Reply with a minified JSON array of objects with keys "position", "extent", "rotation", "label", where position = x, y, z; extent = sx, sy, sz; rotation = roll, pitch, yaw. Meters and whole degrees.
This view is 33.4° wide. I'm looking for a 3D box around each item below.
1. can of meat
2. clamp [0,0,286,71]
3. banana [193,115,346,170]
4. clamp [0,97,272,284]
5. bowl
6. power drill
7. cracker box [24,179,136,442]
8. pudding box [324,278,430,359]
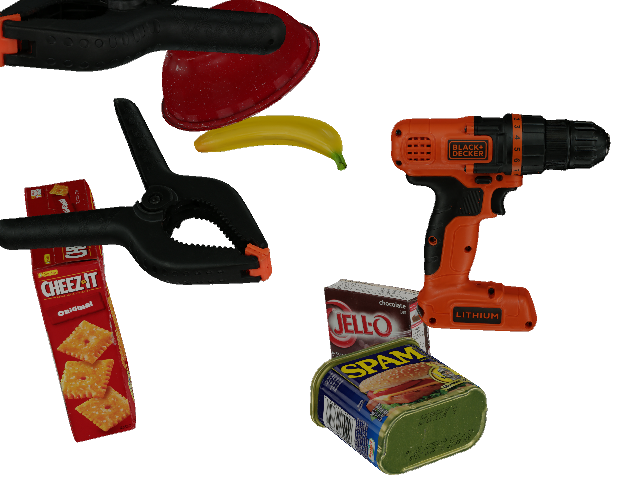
[{"position":[0.057,0.119,0.771],"extent":[0.101,0.057,0.084],"rotation":[-12,27,-32],"label":"can of meat"},{"position":[-0.120,-0.137,0.646],"extent":[0.171,0.039,0.120],"rotation":[-10,31,-30],"label":"clamp"},{"position":[-0.055,-0.127,1.307],"extent":[0.198,0.037,0.069],"rotation":[7,39,17],"label":"banana"},{"position":[-0.124,-0.030,0.821],"extent":[0.210,0.164,0.036],"rotation":[18,-32,17],"label":"clamp"},{"position":[-0.085,-0.171,0.970],"extent":[0.162,0.055,0.162],"rotation":[-18,38,15],"label":"bowl"},{"position":[0.153,-0.017,0.928],"extent":[0.184,0.188,0.057],"rotation":[1,14,9],"label":"power drill"},{"position":[-0.244,0.069,1.087],"extent":[0.072,0.214,0.164],"rotation":[-11,34,-12],"label":"cracker box"},{"position":[0.060,0.093,1.128],"extent":[0.114,0.090,0.039],"rotation":[6,21,36],"label":"pudding box"}]
